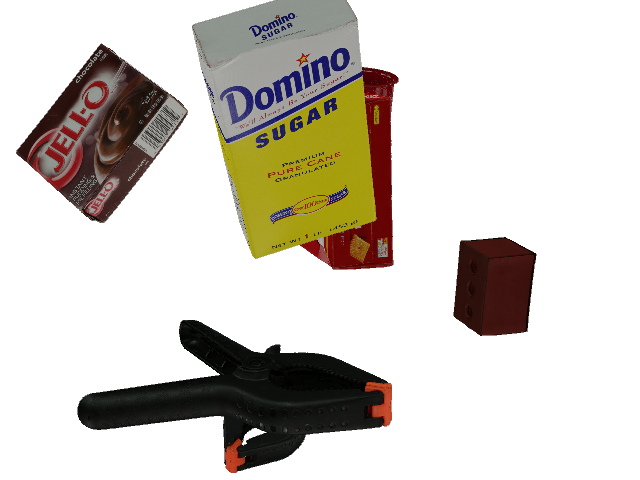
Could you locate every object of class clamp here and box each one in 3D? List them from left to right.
[{"bbox_3d":[-0.048,0.101,0.778,0.210,0.036,0.164,3,19,13],"label":"clamp"},{"bbox_3d":[-0.045,0.159,1.034,0.120,0.039,0.171,21,33,35],"label":"clamp"}]

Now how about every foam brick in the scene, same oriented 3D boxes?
[{"bbox_3d":[0.159,0.042,0.978,0.051,0.078,0.053,-6,20,-23],"label":"foam brick"}]

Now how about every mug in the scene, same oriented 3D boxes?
[{"bbox_3d":[0.052,-0.165,1.313,0.093,0.081,0.117,17,26,28],"label":"mug"}]

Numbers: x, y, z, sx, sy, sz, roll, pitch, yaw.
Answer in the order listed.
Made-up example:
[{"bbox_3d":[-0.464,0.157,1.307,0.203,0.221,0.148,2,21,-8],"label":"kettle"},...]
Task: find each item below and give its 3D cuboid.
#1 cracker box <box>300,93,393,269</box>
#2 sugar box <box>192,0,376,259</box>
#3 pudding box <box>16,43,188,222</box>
[{"bbox_3d":[0.007,-0.071,1.098,0.072,0.164,0.214,-5,12,-15],"label":"cracker box"},{"bbox_3d":[-0.018,-0.069,0.678,0.093,0.048,0.176,-18,-38,-7],"label":"sugar box"},{"bbox_3d":[-0.170,-0.084,0.829,0.090,0.113,0.039,37,-3,29],"label":"pudding box"}]
